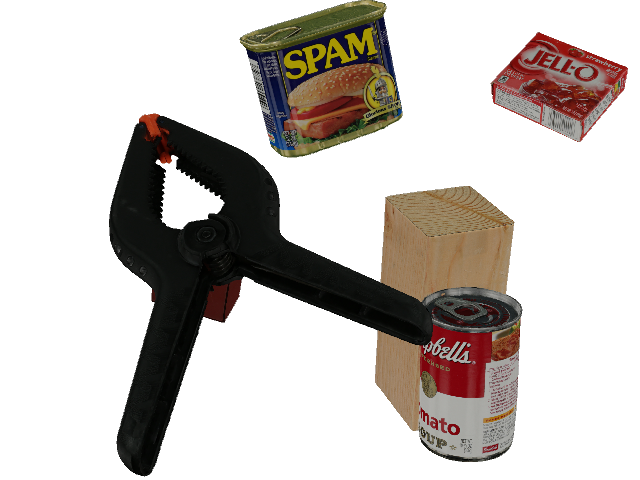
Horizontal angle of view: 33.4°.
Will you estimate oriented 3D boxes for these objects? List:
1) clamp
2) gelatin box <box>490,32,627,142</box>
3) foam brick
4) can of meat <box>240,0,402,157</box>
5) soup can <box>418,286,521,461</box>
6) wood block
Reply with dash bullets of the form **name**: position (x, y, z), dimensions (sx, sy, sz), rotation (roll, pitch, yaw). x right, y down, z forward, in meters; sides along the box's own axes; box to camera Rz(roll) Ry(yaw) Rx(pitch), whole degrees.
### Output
- **clamp**: position (-0.046, 0.007, 0.567), dimensions (0.164, 0.210, 0.036), rotation (-18, -36, -6)
- **gelatin box**: position (0.201, -0.131, 0.901), dimensions (0.089, 0.073, 0.030), rotation (30, -27, 28)
- **foam brick**: position (-0.120, 0.037, 1.046), dimensions (0.078, 0.051, 0.053), rotation (17, 34, 7)
- **can of meat**: position (0.003, -0.114, 0.753), dimensions (0.102, 0.084, 0.057), rotation (-20, 23, -15)
- **soup can**: position (0.102, 0.091, 0.734), dimensions (0.068, 0.102, 0.068), rotation (-1, 21, 0)
- **wood block**: position (0.113, 0.063, 1.007), dimensions (0.090, 0.206, 0.091), rotation (-8, 28, -19)
